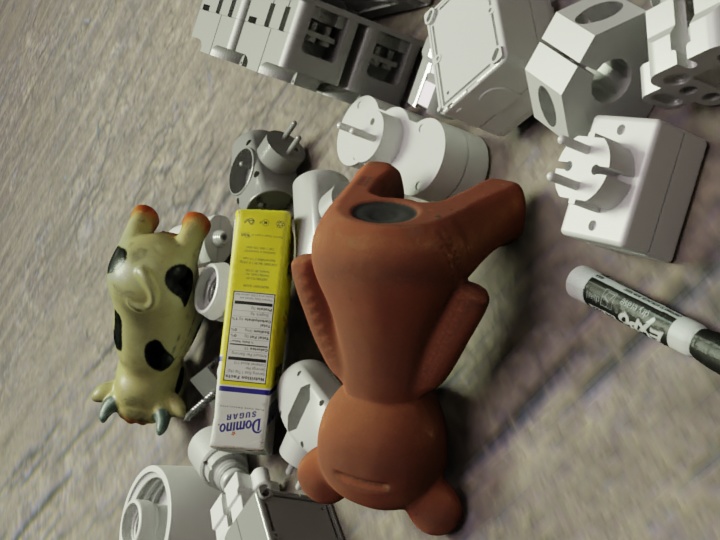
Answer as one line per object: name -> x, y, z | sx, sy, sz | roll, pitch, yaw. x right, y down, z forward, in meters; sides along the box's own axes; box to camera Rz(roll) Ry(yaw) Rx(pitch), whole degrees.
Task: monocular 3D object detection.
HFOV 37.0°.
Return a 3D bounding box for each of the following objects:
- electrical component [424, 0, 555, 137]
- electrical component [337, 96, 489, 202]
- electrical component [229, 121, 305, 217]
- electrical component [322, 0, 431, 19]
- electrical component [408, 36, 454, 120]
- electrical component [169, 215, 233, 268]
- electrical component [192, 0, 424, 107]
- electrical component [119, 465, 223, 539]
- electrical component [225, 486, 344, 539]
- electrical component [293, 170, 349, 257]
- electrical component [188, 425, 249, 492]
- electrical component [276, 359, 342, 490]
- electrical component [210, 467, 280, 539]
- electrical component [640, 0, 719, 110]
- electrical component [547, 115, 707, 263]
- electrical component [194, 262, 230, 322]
electrical component -> 0.085, -0.140, 0.663 | 0.062, 0.061, 0.096 | -37, 47, 44
electrical component -> 0.019, -0.085, 0.728 | 0.138, 0.074, 0.052 | 33, 105, 56
electrical component -> -0.072, -0.089, 0.896 | 0.079, 0.044, 0.077 | -51, 39, 33
electrical component -> -0.013, -0.233, 0.808 | 0.109, 0.109, 0.056 | 8, 86, 57
electrical component -> 0.056, -0.129, 0.724 | 0.040, 0.040, 0.046 | 48, 123, 53
electrical component -> -0.142, -0.025, 0.976 | 0.081, 0.043, 0.043 | -10, 69, 55
electrical component -> -0.048, -0.176, 0.838 | 0.186, 0.105, 0.060 | 32, 106, 56
electrical component -> -0.163, 0.213, 0.891 | 0.108, 0.060, 0.108 | -28, 54, 49
electrical component -> -0.050, 0.195, 0.727 | 0.061, 0.062, 0.096 | -56, 36, 26
electrical component -> -0.017, -0.039, 0.792 | 0.079, 0.043, 0.077 | -37, 48, 44
electrical component -> -0.108, 0.155, 0.851 | 0.078, 0.040, 0.040 | 38, 109, 55
electrical component -> -0.032, 0.115, 0.749 | 0.077, 0.043, 0.079 | 45, 114, 54
electrical component -> -0.082, 0.188, 0.795 | 0.066, 0.048, 0.055 | -56, 29, 25
electrical component -> 0.173, -0.120, 0.525 | 0.078, 0.058, 0.057 | -22, 62, 52
electrical component -> 0.126, -0.047, 0.546 | 0.047, 0.077, 0.065 | 19, 93, 58
electrical component -> -0.103, 0.021, 0.886 | 0.048, 0.055, 0.066 | -32, 51, 47
